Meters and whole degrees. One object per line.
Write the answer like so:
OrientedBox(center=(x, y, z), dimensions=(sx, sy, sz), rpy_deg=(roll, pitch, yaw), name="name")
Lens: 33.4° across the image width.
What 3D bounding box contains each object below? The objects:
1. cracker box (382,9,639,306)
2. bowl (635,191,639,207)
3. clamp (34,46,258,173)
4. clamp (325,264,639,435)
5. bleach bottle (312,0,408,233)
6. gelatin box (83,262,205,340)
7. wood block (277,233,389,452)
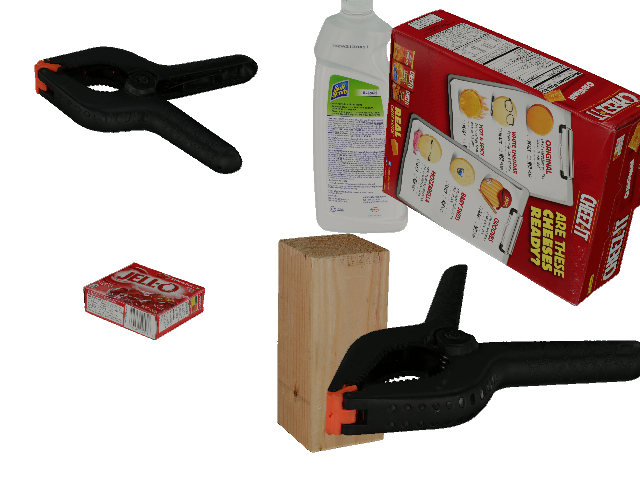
OrientedBox(center=(0.151, -0.072, 0.860), dimensions=(0.072, 0.164, 0.214), rpy_deg=(-30, 47, -34), name="cracker box")
OrientedBox(center=(0.280, -0.062, 1.132), dimensions=(0.162, 0.055, 0.162), rpy_deg=(6, 20, -2), name="bowl")
OrientedBox(center=(-0.129, -0.117, 0.822), dimensions=(0.171, 0.039, 0.120), rpy_deg=(18, 44, -1), name="clamp")
OrientedBox(center=(0.079, 0.070, 0.677), dimensions=(0.209, 0.036, 0.165), rpy_deg=(-14, 27, -32), name="clamp")
OrientedBox(center=(0.043, -0.130, 1.083), dimensions=(0.102, 0.251, 0.068), rpy_deg=(0, 30, -1), name="bleach bottle")
OrientedBox(center=(-0.165, 0.055, 1.001), dimensions=(0.089, 0.030, 0.073), rpy_deg=(18, 27, 27), name="gelatin box")
OrientedBox(center=(0.011, 0.104, 1.125), dimensions=(0.090, 0.206, 0.091), rpy_deg=(-5, 15, -26), name="wood block")
